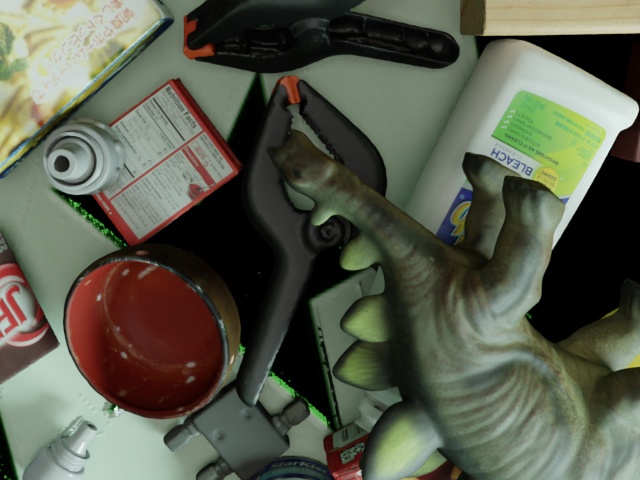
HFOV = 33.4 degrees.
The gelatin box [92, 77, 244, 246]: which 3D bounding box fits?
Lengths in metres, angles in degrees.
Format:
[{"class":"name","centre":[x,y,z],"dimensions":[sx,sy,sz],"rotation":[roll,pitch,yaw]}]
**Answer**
[{"class":"gelatin box","centre":[-0.105,-0.050,0.685],"dimensions":[0.089,0.030,0.073],"rotation":[-35,98,6]}]

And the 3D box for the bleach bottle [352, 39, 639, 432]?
[{"class":"bleach bottle","centre":[0.095,0.009,0.660],"dimensions":[0.102,0.068,0.251],"rotation":[25,92,-15]}]

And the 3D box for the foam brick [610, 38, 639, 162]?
[{"class":"foam brick","centre":[0.221,-0.085,0.670],"dimensions":[0.051,0.053,0.078],"rotation":[9,101,-3]}]

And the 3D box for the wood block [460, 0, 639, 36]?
[{"class":"wood block","centre":[0.193,-0.168,0.635],"dimensions":[0.206,0.091,0.090],"rotation":[-1,101,-1]}]

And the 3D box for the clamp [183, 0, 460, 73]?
[{"class":"clamp","centre":[0.004,-0.131,0.652],"dimensions":[0.172,0.120,0.039],"rotation":[-9,56,19]}]

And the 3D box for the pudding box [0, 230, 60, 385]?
[{"class":"pudding box","centre":[-0.229,0.055,0.664],"dimensions":[0.039,0.113,0.090],"rotation":[-17,103,42]}]

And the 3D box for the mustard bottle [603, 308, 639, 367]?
[{"class":"mustard bottle","centre":[0.260,0.040,0.692],"dimensions":[0.096,0.058,0.192],"rotation":[41,97,-7]}]

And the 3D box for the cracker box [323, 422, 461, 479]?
[{"class":"cracker box","centre":[0.122,0.195,0.712],"dimensions":[0.164,0.072,0.213],"rotation":[-27,100,3]}]

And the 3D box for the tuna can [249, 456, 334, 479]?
[{"class":"tuna can","centre":[-0.019,0.195,0.730],"dimensions":[0.086,0.034,0.086],"rotation":[0,101,-1]}]

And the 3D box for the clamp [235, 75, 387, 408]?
[{"class":"clamp","centre":[-0.005,0.001,0.689],"dimensions":[0.164,0.036,0.210],"rotation":[-22,100,-6]}]
